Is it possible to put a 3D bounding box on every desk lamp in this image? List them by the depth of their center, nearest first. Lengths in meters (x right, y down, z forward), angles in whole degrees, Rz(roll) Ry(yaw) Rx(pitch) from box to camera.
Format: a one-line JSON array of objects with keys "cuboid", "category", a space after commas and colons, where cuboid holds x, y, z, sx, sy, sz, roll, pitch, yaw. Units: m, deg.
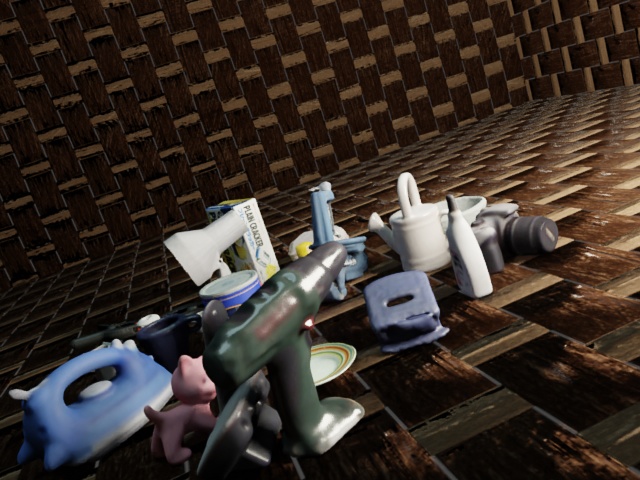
[{"cuboid": [-0.212, 0.055, 1.257, 0.203, 0.214, 0.117, -22, 14, -17], "category": "desk lamp"}]

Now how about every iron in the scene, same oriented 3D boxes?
[{"cuboid": [-0.334, 0.228, 0.869, 0.118, 0.141, 0.259, -9, 16, 36], "category": "iron"}]

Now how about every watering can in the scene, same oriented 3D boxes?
[{"cuboid": [0.182, -0.037, 1.142, 0.172, 0.194, 0.101, -17, 13, 7], "category": "watering can"}]

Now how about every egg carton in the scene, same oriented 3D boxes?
[{"cuboid": [-0.003, 0.014, 1.464, 0.150, 0.069, 0.107, -13, 14, 23], "category": "egg carton"}]

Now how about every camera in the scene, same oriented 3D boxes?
[{"cuboid": [0.339, -0.010, 1.025, 0.143, 0.101, 0.136, -28, 16, -35], "category": "camera"}]

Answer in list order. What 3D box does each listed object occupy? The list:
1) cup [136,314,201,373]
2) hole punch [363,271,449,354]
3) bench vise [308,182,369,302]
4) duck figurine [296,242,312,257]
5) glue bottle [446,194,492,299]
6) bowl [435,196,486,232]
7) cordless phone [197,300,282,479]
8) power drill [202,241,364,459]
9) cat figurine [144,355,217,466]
[{"cuboid": [-0.258, 0.188, 1.033, 0.118, 0.095, 0.091, -19, 13, -5], "category": "cup"}, {"cuboid": [0.126, 0.105, 0.861, 0.108, 0.091, 0.101, -17, 13, 4], "category": "hole punch"}, {"cuboid": [0.022, 0.001, 1.146, 0.121, 0.220, 0.208, -14, 14, 18], "category": "bench vise"}, {"cuboid": [-0.031, 0.047, 1.328, 0.104, 0.086, 0.077, -15, 14, 16], "category": "duck figurine"}, {"cuboid": [0.233, 0.007, 0.938, 0.037, 0.173, 0.078, -20, 13, -8], "category": "glue bottle"}, {"cuboid": [0.289, -0.037, 1.264, 0.167, 0.075, 0.167, -17, 13, 4], "category": "bowl"}, {"cuboid": [-0.120, 0.176, 0.691, 0.094, 0.185, 0.147, -17, 13, 5], "category": "cordless phone"}, {"cuboid": [-0.023, 0.134, 0.680, 0.075, 0.208, 0.230, -4, 19, 46], "category": "power drill"}, {"cuboid": [-0.181, 0.214, 0.770, 0.067, 0.118, 0.128, -7, 17, 41], "category": "cat figurine"}]
